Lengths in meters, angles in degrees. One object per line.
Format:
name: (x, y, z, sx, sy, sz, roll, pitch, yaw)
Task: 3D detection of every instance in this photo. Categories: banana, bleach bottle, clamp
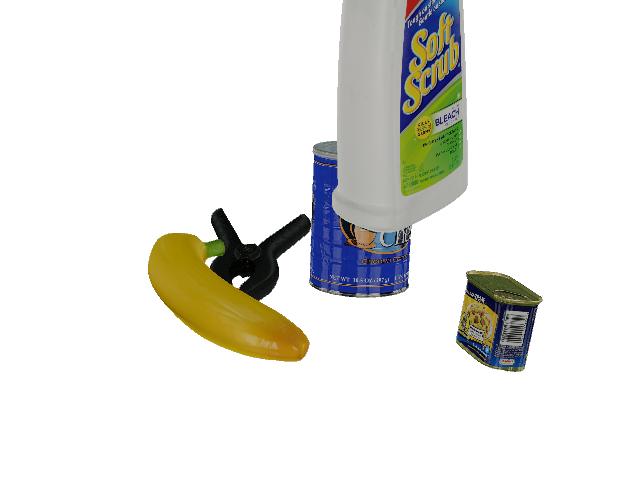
banana: (-0.070, 0.029, 0.684, 0.069, 0.037, 0.198, -8, 22, -18)
bleach bottle: (0.051, -0.137, 0.705, 0.102, 0.251, 0.068, -28, 36, -35)
clamp: (-0.072, 0.019, 1.227, 0.120, 0.039, 0.171, -6, 41, 6)

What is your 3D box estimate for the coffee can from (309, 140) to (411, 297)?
coffee can: (0.041, -0.024, 1.070, 0.103, 0.140, 0.103, 2, 13, -1)

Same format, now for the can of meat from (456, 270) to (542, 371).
can of meat: (0.195, 0.089, 1.185, 0.057, 0.084, 0.102, 4, 15, -20)
